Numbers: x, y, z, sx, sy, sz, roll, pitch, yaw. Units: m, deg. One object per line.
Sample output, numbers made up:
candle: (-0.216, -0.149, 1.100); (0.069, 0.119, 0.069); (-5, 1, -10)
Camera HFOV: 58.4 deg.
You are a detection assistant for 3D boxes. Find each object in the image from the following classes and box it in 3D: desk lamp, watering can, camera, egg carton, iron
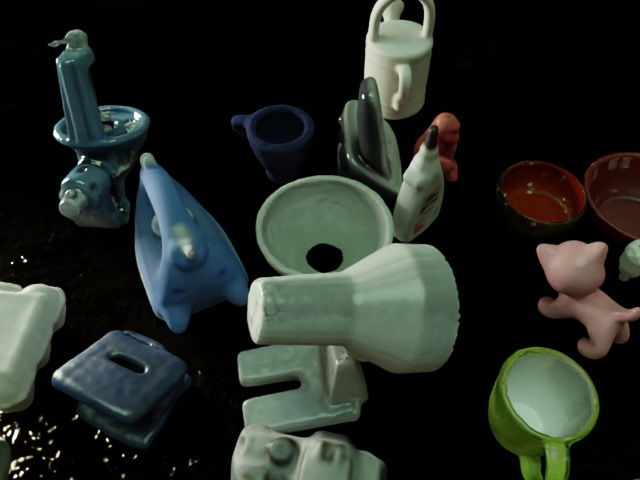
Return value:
desk lamp: (0.015, 0.098, 0.550); (0.203, 0.214, 0.117); (-10, 53, -7)
watering can: (0.115, -0.292, 0.859); (0.101, 0.194, 0.172); (-21, 55, -15)
camera: (-0.019, 0.246, 0.508); (0.143, 0.101, 0.137); (9, 53, 7)
egg carton: (-0.348, 0.115, 0.629); (0.107, 0.069, 0.150); (2, 53, 2)
iron: (-0.179, -0.025, 0.689); (0.119, 0.141, 0.257); (-23, 56, -16)

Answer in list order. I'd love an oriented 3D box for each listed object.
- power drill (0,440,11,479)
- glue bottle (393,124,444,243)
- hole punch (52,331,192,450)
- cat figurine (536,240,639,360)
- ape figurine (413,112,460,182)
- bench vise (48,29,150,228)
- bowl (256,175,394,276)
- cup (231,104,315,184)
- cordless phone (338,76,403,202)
power drill: (-0.360, 0.178, 0.493); (0.229, 0.208, 0.075); (-5, 53, -3)
glue bottle: (0.126, -0.073, 0.705); (0.037, 0.173, 0.078); (34, 60, 24)
hole punch: (-0.202, 0.143, 0.593); (0.108, 0.091, 0.101); (20, 55, 15)
cat figurine: (0.300, 0.054, 0.643); (0.067, 0.118, 0.127); (-30, 58, -21)
ape figurine: (0.172, -0.137, 0.806); (0.076, 0.092, 0.078); (28, 58, 20)
bench vise: (-0.278, -0.133, 0.723); (0.121, 0.220, 0.207); (-12, 53, -9)
bowl: (0.007, 0.003, 0.710); (0.167, 0.075, 0.167); (0, 53, 0)
cup: (-0.065, -0.127, 0.797); (0.117, 0.095, 0.092); (14, 54, 11)
cordless phone: (0.069, -0.154, 0.760); (0.094, 0.185, 0.147); (-3, 53, -2)
